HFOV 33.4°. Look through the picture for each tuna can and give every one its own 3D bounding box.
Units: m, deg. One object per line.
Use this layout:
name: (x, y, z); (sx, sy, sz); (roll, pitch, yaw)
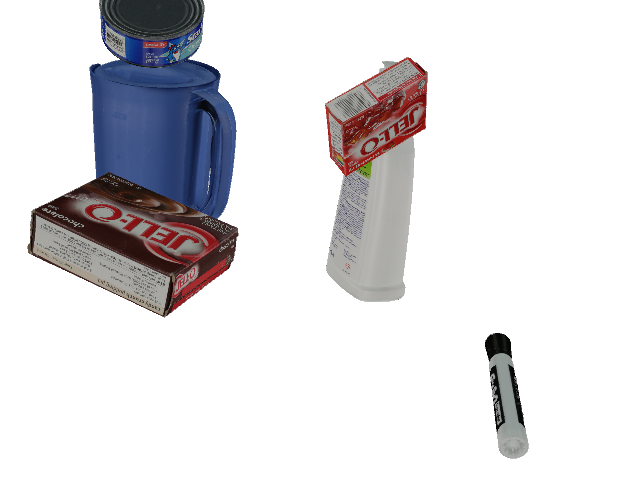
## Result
tuna can: (-0.140, -0.182, 0.887); (0.086, 0.086, 0.034); (0, -41, -9)

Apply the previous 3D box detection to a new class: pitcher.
pitcher: (-0.169, -0.065, 1.127); (0.145, 0.243, 0.149); (1, 23, -10)

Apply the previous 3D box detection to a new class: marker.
marker: (0.126, 0.101, 0.726); (0.020, 0.020, 0.121); (0, 29, 4)

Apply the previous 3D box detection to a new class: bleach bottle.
bleach bottle: (0.065, -0.067, 1.161); (0.068, 0.251, 0.103); (-3, 23, -29)

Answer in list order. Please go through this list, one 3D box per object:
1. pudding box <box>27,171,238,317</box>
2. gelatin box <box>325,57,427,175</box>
pudding box: (-0.126, 0.000, 0.724); (0.113, 0.039, 0.089); (21, 26, 16)
gelatin box: (0.049, -0.105, 0.904); (0.089, 0.030, 0.073); (-31, -29, -15)
